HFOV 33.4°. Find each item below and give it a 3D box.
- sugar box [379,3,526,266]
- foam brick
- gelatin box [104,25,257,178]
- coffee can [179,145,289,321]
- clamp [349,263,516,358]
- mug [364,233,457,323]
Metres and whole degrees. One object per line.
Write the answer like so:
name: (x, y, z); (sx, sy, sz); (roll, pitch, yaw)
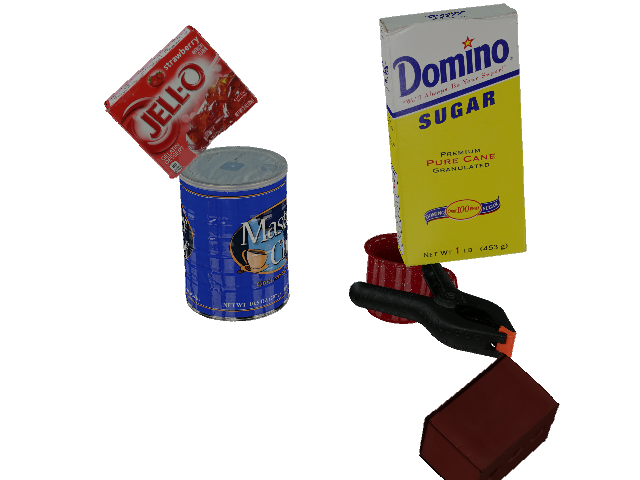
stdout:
sugar box: (0.096, -0.074, 0.763); (0.093, 0.176, 0.048); (-8, 22, -1)
foam brick: (0.111, 0.125, 0.708); (0.078, 0.053, 0.051); (-35, 59, -25)
gelatin box: (-0.104, -0.102, 0.792); (0.089, 0.073, 0.030); (-42, 24, 1)
coffee can: (-0.082, -0.008, 1.025); (0.103, 0.140, 0.103); (0, 25, 0)
clamp: (0.127, 0.064, 1.053); (0.172, 0.039, 0.120); (26, 39, 32)
mug: (0.106, 0.049, 1.259); (0.117, 0.081, 0.093); (13, 25, 23)
